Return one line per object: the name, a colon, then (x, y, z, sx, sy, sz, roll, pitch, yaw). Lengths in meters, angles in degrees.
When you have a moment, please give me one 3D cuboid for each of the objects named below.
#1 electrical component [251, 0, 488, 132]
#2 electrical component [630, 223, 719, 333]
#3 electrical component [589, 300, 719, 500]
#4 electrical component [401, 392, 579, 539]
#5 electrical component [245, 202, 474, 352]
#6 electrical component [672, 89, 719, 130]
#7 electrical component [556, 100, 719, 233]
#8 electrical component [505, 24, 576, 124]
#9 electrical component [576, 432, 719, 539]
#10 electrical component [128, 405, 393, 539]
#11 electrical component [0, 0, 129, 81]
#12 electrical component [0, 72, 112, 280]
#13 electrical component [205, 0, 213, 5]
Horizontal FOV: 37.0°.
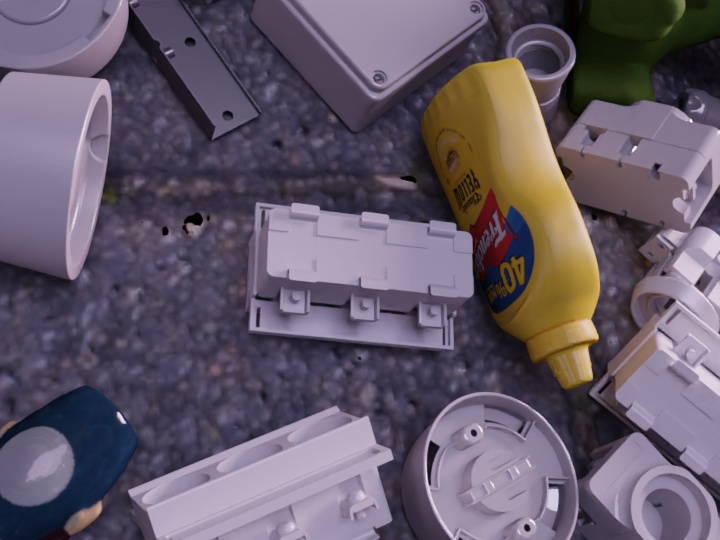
electrical component: (0.006, -0.163, 0.689, 0.109, 0.056, 0.108, -39, 85, -25)
electrical component: (0.208, 0.014, 0.683, 0.078, 0.058, 0.057, 42, 61, 2)
electrical component: (0.210, 0.089, 0.642, 0.121, 0.078, 0.063, 39, 19, 0)
electrical component: (0.072, 0.119, 0.597, 0.099, 0.064, 0.099, 6, 68, -15)
electrical component: (0.000, 0.000, 0.621, 0.121, 0.063, 0.078, 6, 68, -14)
electrical component: (0.248, -0.101, 0.751, 0.061, 0.035, 0.035, 22, 65, -10)
electrical component: (0.181, -0.070, 0.689, 0.089, 0.050, 0.055, 20, 58, 33)
electrical component: (0.114, -0.123, 0.701, 0.044, 0.065, 0.044, -1, 65, 2)
electrical component: (0.167, 0.145, 0.621, 0.050, 0.055, 0.089, -40, 85, -25)
electrical component: (-0.049, 0.124, 0.558, 0.121, 0.079, 0.063, -20, 98, -22)
electrical component: (-0.186, -0.156, 0.622, 0.108, 0.060, 0.108, 1, 79, -4)
electrical component: (-0.173, -0.053, 0.568, 0.060, 0.108, 0.108, 10, 67, -6)
electrical component: (-0.079, -0.206, 0.677, 0.081, 0.064, 0.042, -21, 78, -23)
